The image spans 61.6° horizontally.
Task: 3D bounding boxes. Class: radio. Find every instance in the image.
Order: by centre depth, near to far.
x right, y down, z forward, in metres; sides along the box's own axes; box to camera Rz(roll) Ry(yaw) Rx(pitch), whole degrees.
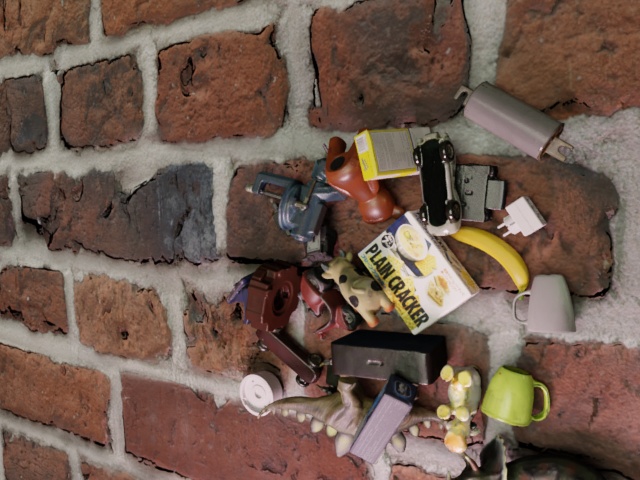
[{"bbox_3d":[0.150,0.246,1.153,0.230,0.131,0.073,0,96,32],"label":"radio"}]

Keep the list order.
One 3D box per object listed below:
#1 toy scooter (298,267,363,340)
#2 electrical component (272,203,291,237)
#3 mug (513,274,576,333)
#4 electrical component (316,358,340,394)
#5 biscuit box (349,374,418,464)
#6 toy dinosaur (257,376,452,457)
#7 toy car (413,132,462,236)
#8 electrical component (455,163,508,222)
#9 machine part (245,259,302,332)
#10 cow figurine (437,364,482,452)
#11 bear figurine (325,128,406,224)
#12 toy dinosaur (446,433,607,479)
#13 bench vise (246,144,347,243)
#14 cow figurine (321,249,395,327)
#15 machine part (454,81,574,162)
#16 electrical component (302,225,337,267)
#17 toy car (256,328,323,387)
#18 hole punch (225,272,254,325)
[{"bbox_3d":[0.008,0.160,1.268,0.184,0.075,0.135,48,125,19],"label":"toy scooter"},{"bbox_3d":[-0.084,-0.058,1.331,0.063,0.021,0.094,-35,76,30],"label":"electrical component"},{"bbox_3d":[0.420,0.117,1.007,0.110,0.080,0.107,-1,84,37],"label":"mug"},{"bbox_3d":[0.037,0.327,1.283,0.078,0.045,0.102,17,104,31],"label":"electrical component"},{"bbox_3d":[0.127,0.364,1.088,0.063,0.059,0.202,26,123,5],"label":"biscuit box"},{"bbox_3d":[0.074,0.388,1.210,0.472,0.105,0.198,6,101,20],"label":"toy dinosaur"},{"bbox_3d":[0.230,-0.109,1.045,0.074,0.056,0.201,-6,90,39],"label":"toy car"},{"bbox_3d":[0.301,-0.095,1.066,0.134,0.058,0.114,7,101,32],"label":"electrical component"},{"bbox_3d":[-0.107,0.133,1.282,0.056,0.179,0.179,16,103,26],"label":"machine part"},{"bbox_3d":[0.289,0.338,1.088,0.068,0.098,0.167,2,84,41],"label":"cow figurine"},{"bbox_3d":[0.102,-0.125,1.146,0.120,0.195,0.132,-10,55,44],"label":"bear figurine"},{"bbox_3d":[0.444,0.469,1.009,0.405,0.131,0.192,-10,91,26],"label":"toy dinosaur"},{"bbox_3d":[-0.060,-0.117,1.244,0.241,0.129,0.223,16,94,22],"label":"bench vise"},{"bbox_3d":[0.074,0.097,1.170,0.085,0.195,0.127,-37,109,-5],"label":"cow figurine"},{"bbox_3d":[0.360,-0.224,1.004,0.243,0.079,0.079,40,114,24],"label":"machine part"},{"bbox_3d":[-0.003,-0.004,1.266,0.075,0.047,0.119,-20,55,30],"label":"electrical component"},{"bbox_3d":[-0.077,0.279,1.344,0.202,0.053,0.089,37,123,19],"label":"toy car"},{"bbox_3d":[-0.157,0.137,1.338,0.092,0.142,0.115,50,131,20],"label":"hole punch"}]
